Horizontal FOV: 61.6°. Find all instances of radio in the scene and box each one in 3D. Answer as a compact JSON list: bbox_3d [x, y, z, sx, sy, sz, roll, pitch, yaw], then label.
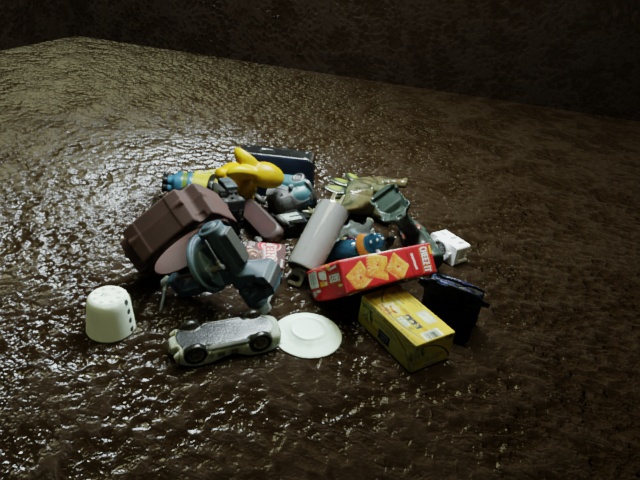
[{"bbox_3d":[-0.129,-0.195,1.546,0.230,0.131,0.073,6,31,0],"label":"radio"}]

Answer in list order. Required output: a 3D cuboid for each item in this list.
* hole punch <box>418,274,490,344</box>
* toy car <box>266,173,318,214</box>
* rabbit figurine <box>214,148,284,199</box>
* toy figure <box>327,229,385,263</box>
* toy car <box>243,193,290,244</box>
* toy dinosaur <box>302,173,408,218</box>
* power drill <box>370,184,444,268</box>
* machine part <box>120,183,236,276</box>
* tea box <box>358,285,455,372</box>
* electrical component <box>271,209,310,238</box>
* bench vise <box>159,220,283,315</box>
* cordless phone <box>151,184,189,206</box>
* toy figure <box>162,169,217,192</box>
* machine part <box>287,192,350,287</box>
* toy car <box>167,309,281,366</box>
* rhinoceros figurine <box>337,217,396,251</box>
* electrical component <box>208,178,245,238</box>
[{"bbox_3d":[0.265,0.128,1.072,0.142,0.115,0.092,21,24,24],"label":"hole punch"},{"bbox_3d":[-0.092,-0.120,1.455,0.162,0.109,0.103,18,48,37],"label":"toy car"},{"bbox_3d":[-0.179,-0.172,1.407,0.173,0.162,0.122,0,62,31],"label":"rabbit figurine"},{"bbox_3d":[0.085,0.016,1.219,0.155,0.064,0.058,-18,17,33],"label":"toy figure"},{"bbox_3d":[-0.146,-0.047,1.334,0.089,0.053,0.202,-48,40,-1],"label":"toy car"},{"bbox_3d":[0.113,-0.118,1.480,0.199,0.105,0.471,10,16,23],"label":"toy dinosaur"},{"bbox_3d":[0.202,-0.038,1.293,0.086,0.207,0.232,-32,41,5],"label":"power drill"},{"bbox_3d":[-0.283,-0.014,1.098,0.087,0.201,0.201,53,5,13],"label":"machine part"},{"bbox_3d":[0.161,0.164,1.026,0.098,0.068,0.170,-11,32,-28],"label":"tea box"},{"bbox_3d":[-0.062,-0.044,1.374,0.119,0.047,0.075,-11,34,-28],"label":"electrical component"},{"bbox_3d":[-0.202,0.071,1.052,0.241,0.223,0.129,-18,40,24],"label":"bench vise"},{"bbox_3d":[-0.304,-0.034,1.265,0.146,0.088,0.184,-31,51,-16],"label":"cordless phone"},{"bbox_3d":[-0.341,-0.144,1.471,0.180,0.082,0.089,4,40,-14],"label":"toy figure"},{"bbox_3d":[-0.002,-0.004,1.200,0.079,0.079,0.243,19,69,21],"label":"machine part"},{"bbox_3d":[-0.169,0.175,0.961,0.202,0.056,0.074,-8,39,-20],"label":"toy car"},{"bbox_3d":[0.095,0.002,1.309,0.112,0.073,0.191,-31,47,-32],"label":"rhinoceros figurine"},{"bbox_3d":[-0.232,-0.082,1.324,0.058,0.134,0.115,-10,34,-31],"label":"electrical component"}]
